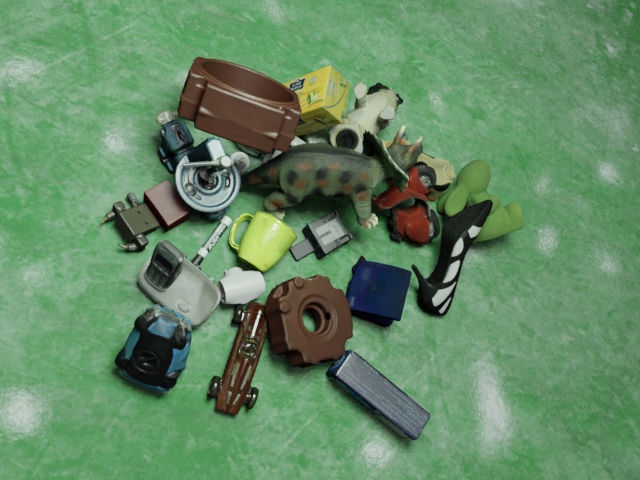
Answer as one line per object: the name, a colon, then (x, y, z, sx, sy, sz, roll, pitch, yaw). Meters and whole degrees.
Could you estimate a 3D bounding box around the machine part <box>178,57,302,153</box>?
machine part: (-0.138, -0.242, 0.943, 0.201, 0.087, 0.201, 18, 26, -16)

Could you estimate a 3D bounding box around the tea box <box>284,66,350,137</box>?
tea box: (-0.030, -0.270, 1.078, 0.068, 0.170, 0.098, 29, 62, -43)

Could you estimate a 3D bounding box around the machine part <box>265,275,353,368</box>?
machine part: (-0.016, 0.149, 1.000, 0.179, 0.056, 0.179, 14, 65, -33)

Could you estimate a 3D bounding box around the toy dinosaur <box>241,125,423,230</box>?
toy dinosaur: (0.005, -0.125, 0.999, 0.405, 0.192, 0.131, 0, 47, -6)

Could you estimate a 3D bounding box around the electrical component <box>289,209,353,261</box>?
electrical component: (-0.002, -0.003, 1.079, 0.119, 0.048, 0.075, -25, 82, -25)

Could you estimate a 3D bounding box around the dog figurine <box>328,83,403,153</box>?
dog figurine: (0.098, -0.252, 1.158, 0.172, 0.190, 0.121, -39, 91, 20)

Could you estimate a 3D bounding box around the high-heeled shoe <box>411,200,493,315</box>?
high-heeled shoe: (0.293, 0.041, 1.110, 0.249, 0.086, 0.145, -41, 113, -3)

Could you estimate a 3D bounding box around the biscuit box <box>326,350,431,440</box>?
biscuit box: (0.109, 0.292, 1.020, 0.202, 0.059, 0.063, 40, 67, -4)

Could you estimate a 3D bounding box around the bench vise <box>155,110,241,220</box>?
bench vise: (-0.211, -0.143, 0.958, 0.129, 0.241, 0.223, -19, 97, -25)

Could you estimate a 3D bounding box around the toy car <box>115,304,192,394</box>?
toy car: (-0.267, 0.168, 0.905, 0.109, 0.161, 0.103, 23, 24, -3)

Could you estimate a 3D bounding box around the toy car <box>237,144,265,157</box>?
toy car: (-0.177, -0.251, 1.080, 0.201, 0.073, 0.056, 48, 62, 0)

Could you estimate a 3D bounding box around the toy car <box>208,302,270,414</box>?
toy car: (-0.135, 0.209, 0.970, 0.089, 0.053, 0.202, 23, 67, -14)

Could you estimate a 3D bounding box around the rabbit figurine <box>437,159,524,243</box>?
rabbit figurine: (0.340, -0.086, 1.182, 0.159, 0.121, 0.170, -18, 95, -1)

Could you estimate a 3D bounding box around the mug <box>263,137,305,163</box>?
mug: (-0.046, -0.170, 1.086, 0.107, 0.109, 0.081, 24, 66, -24)

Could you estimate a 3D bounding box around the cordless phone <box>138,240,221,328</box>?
cordless phone: (-0.228, 0.065, 0.909, 0.146, 0.184, 0.089, 42, 61, -3)

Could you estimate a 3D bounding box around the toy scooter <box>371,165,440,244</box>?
toy scooter: (0.176, -0.063, 1.114, 0.135, 0.075, 0.183, -15, 123, -5)

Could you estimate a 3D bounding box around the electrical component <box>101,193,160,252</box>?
electrical component: (-0.343, -0.029, 0.978, 0.102, 0.045, 0.078, 51, 38, -2)

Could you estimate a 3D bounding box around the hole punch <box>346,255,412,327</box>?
hole punch: (0.115, 0.103, 1.065, 0.116, 0.092, 0.142, 19, 73, -8)

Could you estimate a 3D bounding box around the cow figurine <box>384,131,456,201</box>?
cow figurine: (0.199, -0.159, 1.148, 0.195, 0.127, 0.085, 19, 66, -15)
